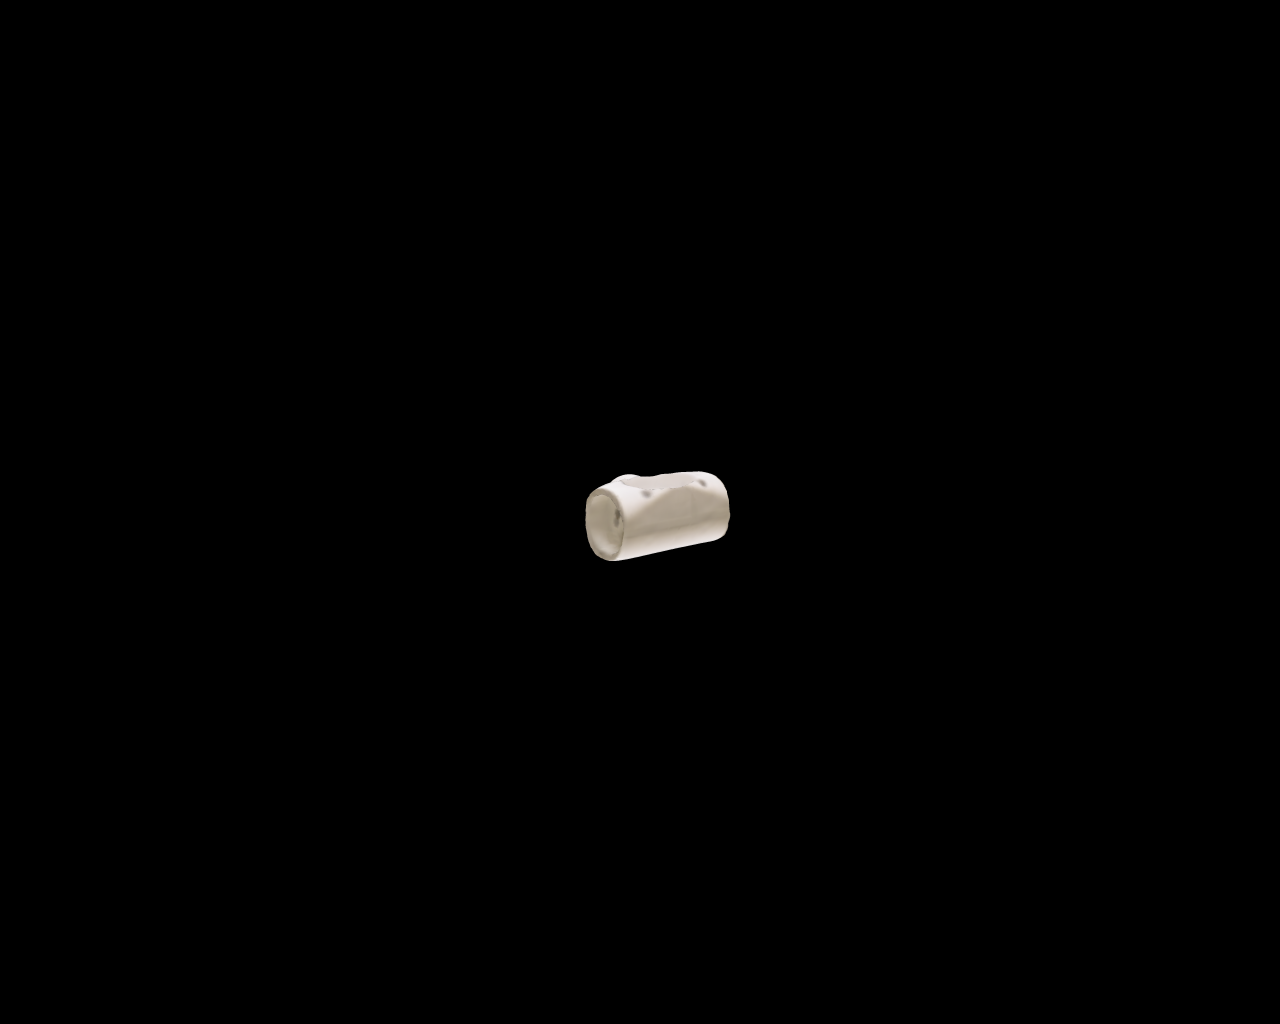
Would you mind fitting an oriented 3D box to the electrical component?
[{"bbox_3d":[0.001,-0.003,0.650,0.077,0.044,0.079,-10,18,-33],"label":"electrical component"}]
